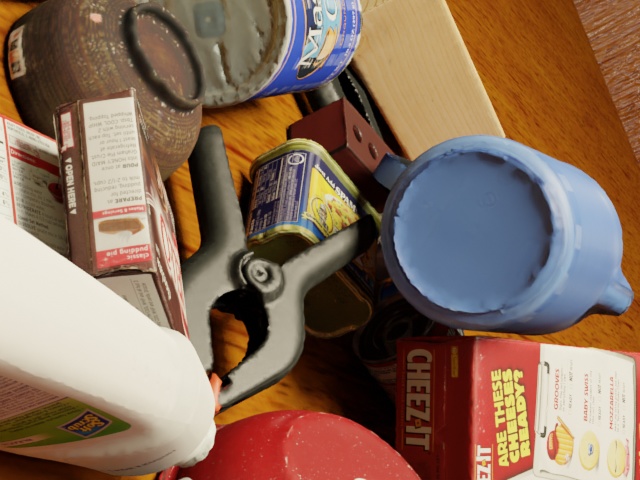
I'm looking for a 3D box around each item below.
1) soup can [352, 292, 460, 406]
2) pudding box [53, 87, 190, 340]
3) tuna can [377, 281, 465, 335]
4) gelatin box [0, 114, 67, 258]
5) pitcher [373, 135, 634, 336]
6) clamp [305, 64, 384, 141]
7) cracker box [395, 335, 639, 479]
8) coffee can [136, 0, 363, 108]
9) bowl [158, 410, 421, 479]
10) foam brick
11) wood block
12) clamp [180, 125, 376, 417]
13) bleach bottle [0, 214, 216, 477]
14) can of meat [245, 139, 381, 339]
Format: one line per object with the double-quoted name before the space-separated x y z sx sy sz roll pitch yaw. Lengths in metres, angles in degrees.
"soup can" 0.077 0.093 0.749 0.102 0.069 0.068 54 26 -27
"pudding box" -0.085 0.003 0.474 0.113 0.039 0.090 82 -5 -62
"tuna can" 0.080 0.066 0.825 0.086 0.034 0.086 47 29 -36
"gelatin box" -0.139 -0.012 0.442 0.073 0.030 0.089 26 44 -54
"pitcher" 0.111 -0.005 0.688 0.242 0.149 0.145 8 70 -71
"clamp" -0.006 -0.145 0.845 0.210 0.036 0.164 63 20 -7
"cracker box" 0.138 0.150 0.704 0.213 0.072 0.164 10 78 -45
"coffee can" -0.042 -0.141 0.684 0.103 0.103 0.140 64 23 -1
"bowl" 0.006 0.133 0.498 0.162 0.055 0.162 32 24 -17
"foam brick" 0.018 -0.056 0.793 0.078 0.051 0.053 43 32 -42
"wood block" 0.081 -0.161 0.932 0.206 0.091 0.090 53 17 -48
"clamp" -0.045 0.015 0.568 0.120 0.039 0.171 32 48 -3
"bleach bottle" -0.120 0.038 0.370 0.250 0.103 0.068 43 40 -54
"can of meat" -0.004 0.001 0.682 0.102 0.058 0.084 48 30 -33
